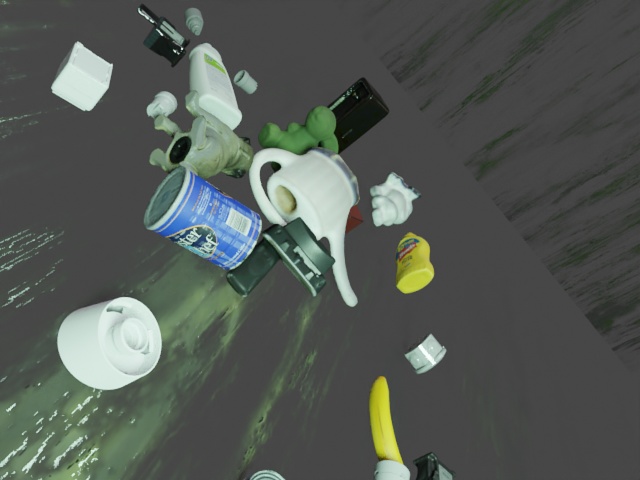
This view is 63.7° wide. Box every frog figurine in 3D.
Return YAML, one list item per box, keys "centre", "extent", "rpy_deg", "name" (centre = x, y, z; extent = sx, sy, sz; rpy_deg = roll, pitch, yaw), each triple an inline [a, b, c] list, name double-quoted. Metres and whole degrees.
- centre: [0.188, -0.092, 1.431]
  extent: [0.135, 0.122, 0.162]
  rpy_deg: [48, 62, -27]
  name: "frog figurine"

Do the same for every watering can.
- centre: [0.003, -0.052, 1.039]
  extent: [0.347, 0.102, 0.228]
  rpy_deg: [51, 49, -4]
  name: "watering can"
